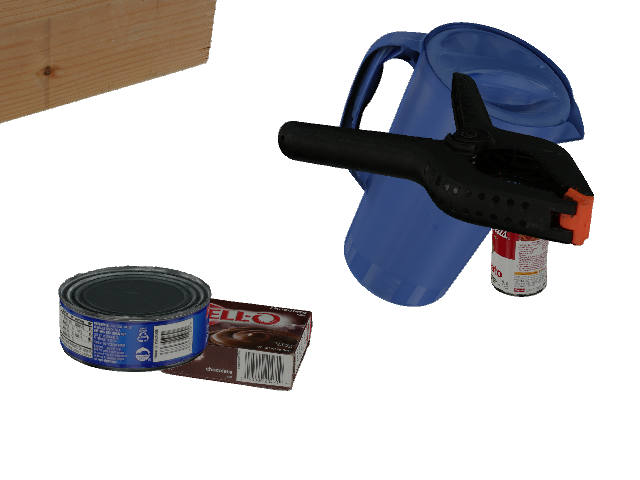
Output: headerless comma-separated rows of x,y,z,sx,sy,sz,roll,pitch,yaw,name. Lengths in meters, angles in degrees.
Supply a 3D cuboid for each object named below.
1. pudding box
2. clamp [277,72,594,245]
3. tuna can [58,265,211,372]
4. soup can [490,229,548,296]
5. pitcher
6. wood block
-0.069,0.085,0.898,0.113,0.039,0.090,9,21,6,pudding box
0.082,-0.050,0.675,0.164,0.036,0.210,-17,34,-23,clamp
-0.106,0.044,0.609,0.086,0.034,0.086,4,17,-1,tuna can
0.234,0.006,1.246,0.068,0.102,0.068,-2,30,1,soup can
0.098,-0.061,0.926,0.144,0.149,0.243,-9,-38,-33,pitcher
-0.192,-0.174,0.844,0.205,0.091,0.090,-24,54,-36,wood block
